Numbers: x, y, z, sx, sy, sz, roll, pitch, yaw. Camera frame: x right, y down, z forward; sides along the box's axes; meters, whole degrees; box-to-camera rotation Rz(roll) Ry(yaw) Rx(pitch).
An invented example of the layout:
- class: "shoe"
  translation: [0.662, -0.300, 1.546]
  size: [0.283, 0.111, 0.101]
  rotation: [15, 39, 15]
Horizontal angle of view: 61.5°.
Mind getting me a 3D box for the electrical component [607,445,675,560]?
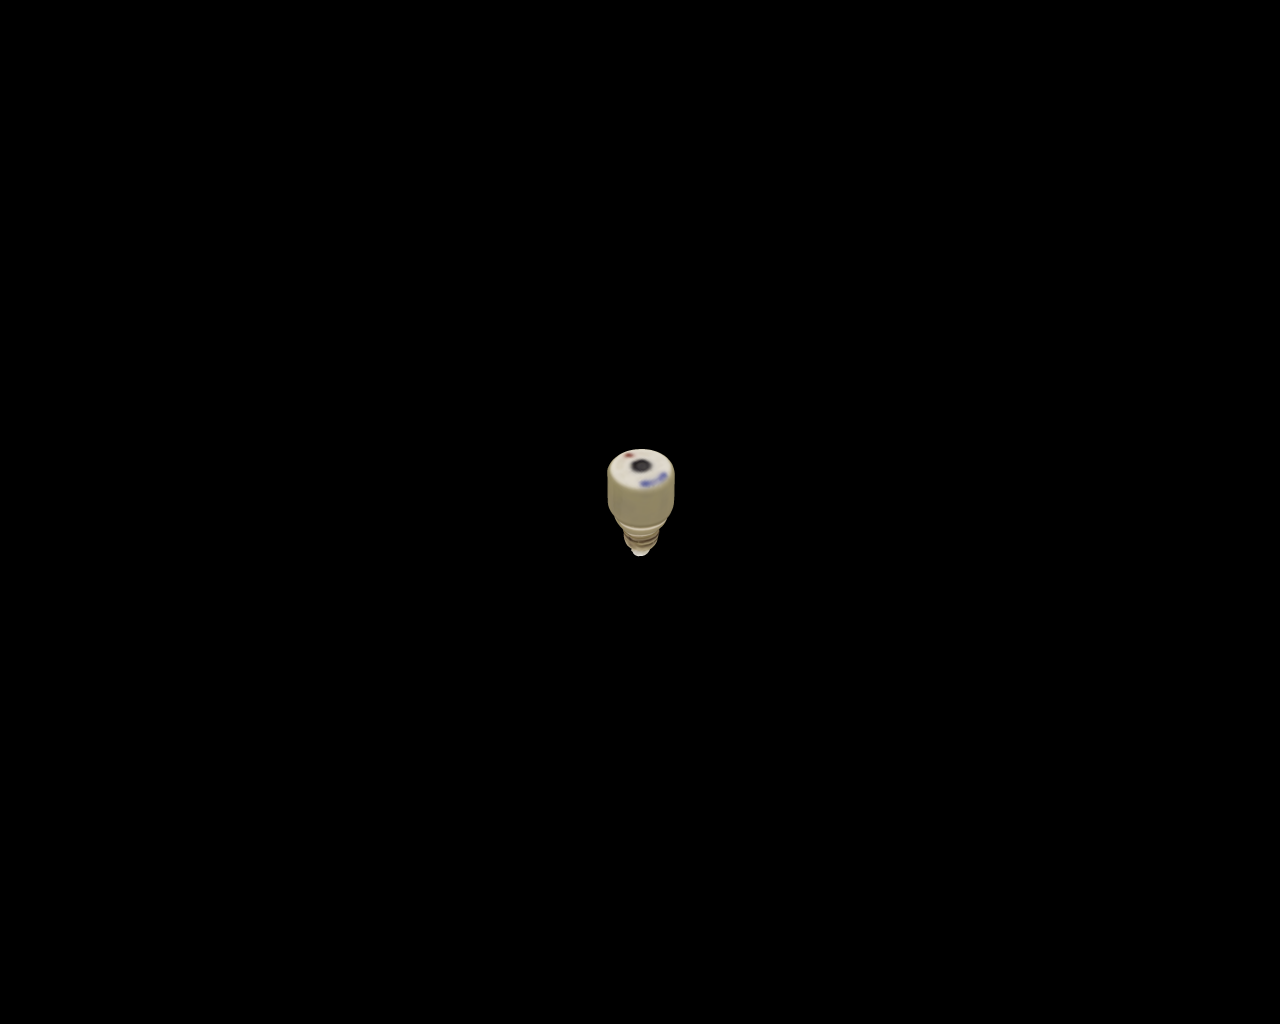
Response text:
- class: "electrical component"
  translation: [0.001, -0.003, 0.650]
  size: [0.040, 0.078, 0.040]
  rotation: [0, 43, 0]
